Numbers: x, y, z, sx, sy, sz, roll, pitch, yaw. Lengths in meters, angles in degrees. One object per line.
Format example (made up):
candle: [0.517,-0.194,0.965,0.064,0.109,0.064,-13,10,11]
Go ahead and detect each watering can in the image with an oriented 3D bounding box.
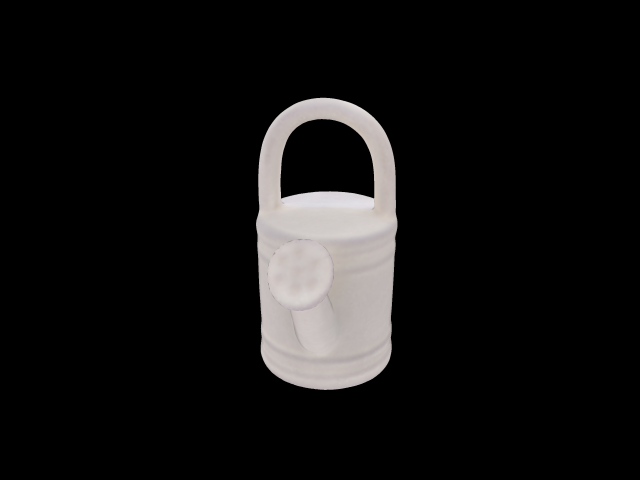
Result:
watering can: [0.006,0.002,0.400,0.101,0.194,0.172,-5,24,-10]
